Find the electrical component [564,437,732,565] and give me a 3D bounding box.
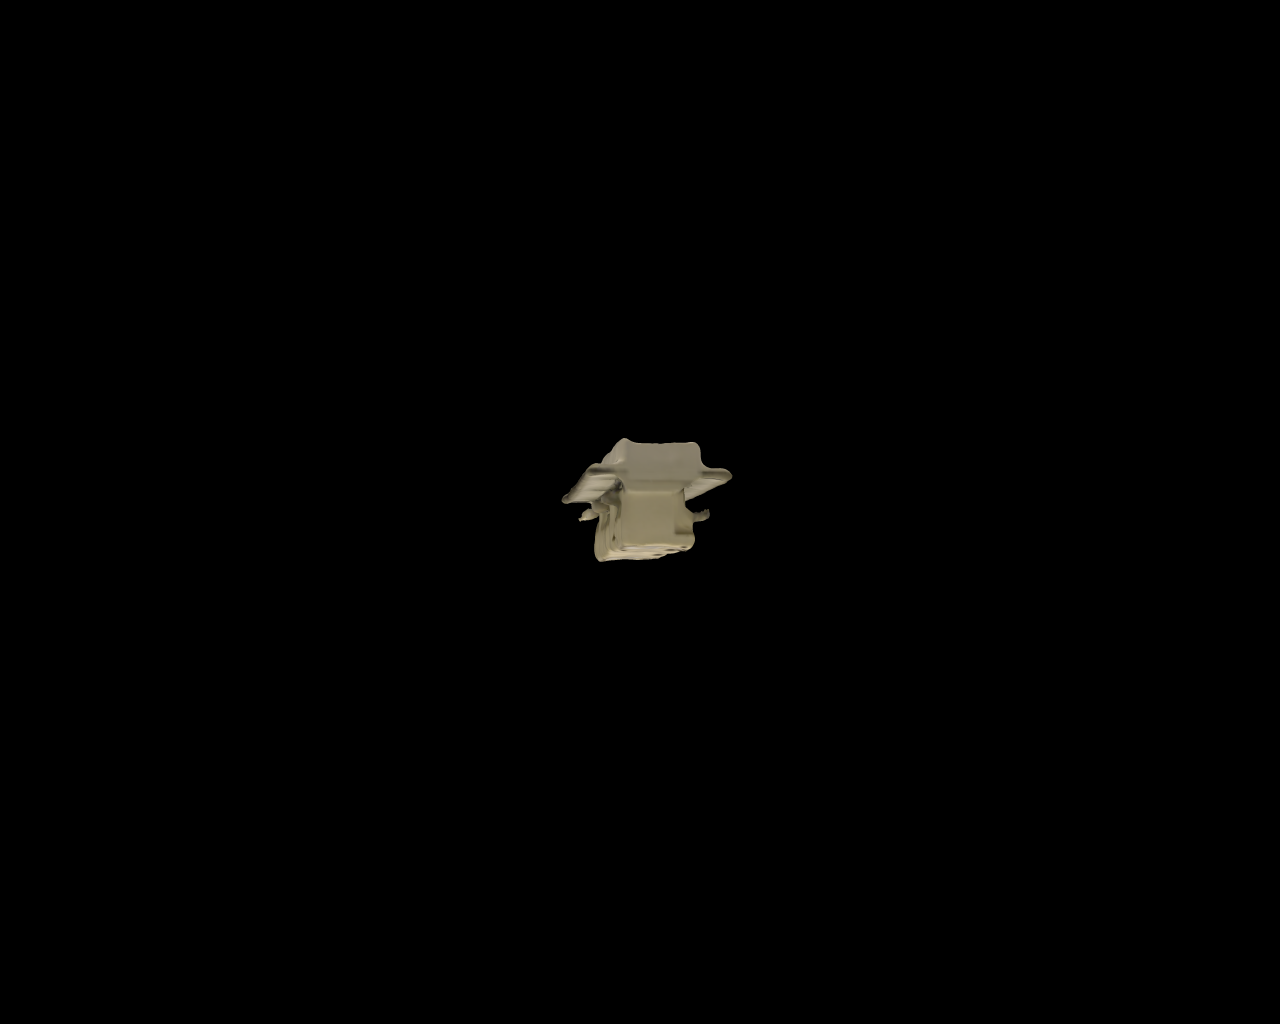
[{"bbox_3d":[0.001,-0.003,0.650,0.079,0.063,0.121,1,-7,-11],"label":"electrical component"}]
